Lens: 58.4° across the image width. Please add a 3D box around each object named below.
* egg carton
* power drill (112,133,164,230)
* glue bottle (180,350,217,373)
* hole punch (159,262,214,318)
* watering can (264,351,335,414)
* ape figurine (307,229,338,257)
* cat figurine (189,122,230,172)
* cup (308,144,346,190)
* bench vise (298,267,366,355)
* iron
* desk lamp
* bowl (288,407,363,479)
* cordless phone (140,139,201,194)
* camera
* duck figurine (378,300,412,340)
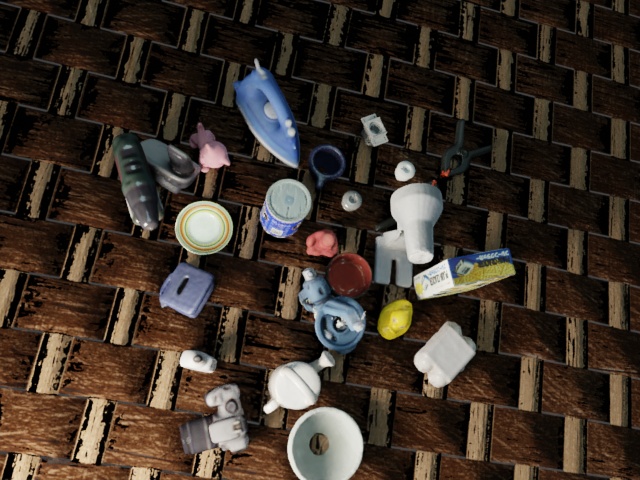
[{"bbox_3d":[0.299,0.274,1.369,0.150,0.069,0.107,-43,88,-18],"label":"egg carton"},{"bbox_3d":[-0.388,-0.105,1.241,0.076,0.208,0.229,-18,80,-16],"label":"power drill"},{"bbox_3d":[-0.254,0.253,1.198,0.078,0.173,0.037,15,73,-8],"label":"glue bottle"},{"bbox_3d":[-0.296,0.111,1.268,0.101,0.091,0.109,28,72,-4],"label":"hole punch"},{"bbox_3d":[-0.046,0.303,1.220,0.101,0.194,0.173,30,72,-3],"label":"watering can"},{"bbox_3d":[0.013,0.005,1.363,0.078,0.092,0.076,42,71,1],"label":"ape figurine"},{"bbox_3d":[-0.259,-0.216,1.346,0.067,0.117,0.128,-23,82,-17],"label":"cat figurine"},{"bbox_3d":[0.006,-0.165,1.403,0.092,0.095,0.118,19,73,-7],"label":"cup"},{"bbox_3d":[0.022,0.158,1.259,0.207,0.219,0.122,41,72,0],"label":"bench vise"},{"bbox_3d":[-0.107,-0.310,1.391,0.119,0.141,0.258,-29,84,-17],"label":"iron"},{"bbox_3d":[0.210,-0.007,1.345,0.118,0.213,0.203,7,75,-10],"label":"desk lamp"},{"bbox_3d":[0.007,0.451,1.257,0.167,0.074,0.167,3,75,-12],"label":"bowl"},{"bbox_3d":[-0.344,-0.191,1.285,0.147,0.185,0.094,29,72,-4],"label":"cordless phone"},{"bbox_3d":[-0.226,0.387,1.208,0.137,0.100,0.143,-12,79,-15],"label":"camera"},{"bbox_3d":[0.188,0.185,1.359,0.077,0.086,0.105,39,71,0],"label":"duck figurine"}]
